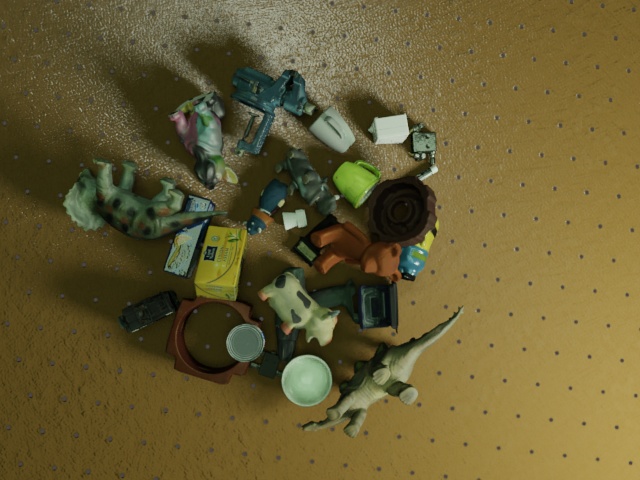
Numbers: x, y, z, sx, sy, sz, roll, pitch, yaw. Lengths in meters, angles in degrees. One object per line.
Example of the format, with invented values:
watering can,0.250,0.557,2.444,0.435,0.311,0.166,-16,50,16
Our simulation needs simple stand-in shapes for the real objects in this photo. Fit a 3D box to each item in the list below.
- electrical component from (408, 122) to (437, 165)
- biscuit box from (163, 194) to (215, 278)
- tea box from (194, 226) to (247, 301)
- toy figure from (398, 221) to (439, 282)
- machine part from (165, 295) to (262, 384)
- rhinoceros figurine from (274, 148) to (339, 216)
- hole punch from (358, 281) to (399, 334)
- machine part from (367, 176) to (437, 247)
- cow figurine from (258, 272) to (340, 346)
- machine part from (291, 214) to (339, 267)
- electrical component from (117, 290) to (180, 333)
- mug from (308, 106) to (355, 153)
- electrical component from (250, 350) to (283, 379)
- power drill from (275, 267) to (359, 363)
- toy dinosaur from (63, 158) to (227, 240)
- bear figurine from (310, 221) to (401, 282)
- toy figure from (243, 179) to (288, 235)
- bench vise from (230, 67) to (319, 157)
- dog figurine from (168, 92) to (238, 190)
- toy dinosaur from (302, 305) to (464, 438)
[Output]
electrical component,0.258,-0.244,1.361,0.078,0.045,0.102,3,87,1
biscuit box,-0.322,-0.009,1.328,0.063,0.059,0.202,17,86,1
tea box,-0.234,0.053,1.282,0.098,0.068,0.170,5,53,-2
toy figure,0.234,0.014,1.325,0.082,0.089,0.180,13,83,30
machine part,-0.255,0.231,1.302,0.201,0.087,0.201,17,85,0
rhinoceros figurine,-0.030,-0.141,1.324,0.073,0.112,0.190,-43,71,28
hole punch,0.145,0.161,1.302,0.092,0.115,0.142,-7,82,15
machine part,0.197,-0.066,1.285,0.179,0.056,0.179,-11,70,33
cow figurine,-0.040,0.161,1.245,0.127,0.085,0.195,-38,81,4
machine part,-0.003,-0.004,1.346,0.084,0.039,0.139,39,88,10
electrical component,-0.411,0.172,1.288,0.134,0.115,0.058,-25,85,-4
mug,0.039,-0.270,1.333,0.107,0.109,0.081,43,80,-12
electrical component,-0.124,0.306,1.330,0.094,0.021,0.063,20,86,1
power drill,-0.008,0.178,1.319,0.207,0.086,0.232,-5,84,6
toy dinosaur,-0.436,-0.071,1.275,0.405,0.131,0.192,26,109,6
bear figurine,0.089,0.039,1.257,0.132,0.120,0.196,-30,44,-30
toy figure,-0.132,-0.077,1.337,0.057,0.064,0.154,30,91,-37
bench vise,-0.134,-0.308,1.320,0.224,0.129,0.240,24,96,-4
dog figurine,-0.273,-0.236,1.325,0.109,0.192,0.219,-12,117,15
toy dinosaur,0.152,0.306,1.243,0.471,0.198,0.105,-34,97,7
